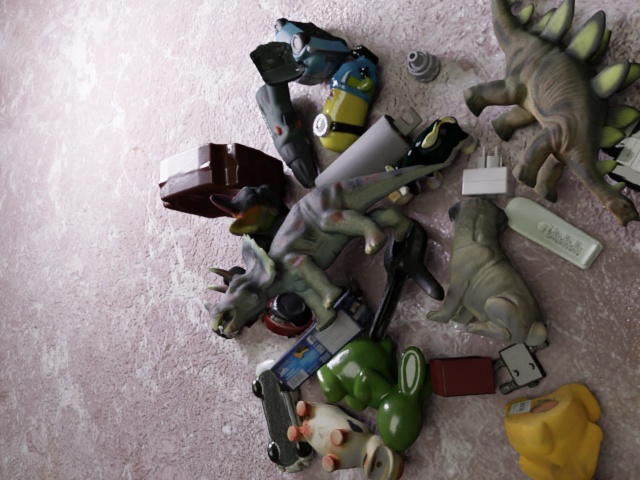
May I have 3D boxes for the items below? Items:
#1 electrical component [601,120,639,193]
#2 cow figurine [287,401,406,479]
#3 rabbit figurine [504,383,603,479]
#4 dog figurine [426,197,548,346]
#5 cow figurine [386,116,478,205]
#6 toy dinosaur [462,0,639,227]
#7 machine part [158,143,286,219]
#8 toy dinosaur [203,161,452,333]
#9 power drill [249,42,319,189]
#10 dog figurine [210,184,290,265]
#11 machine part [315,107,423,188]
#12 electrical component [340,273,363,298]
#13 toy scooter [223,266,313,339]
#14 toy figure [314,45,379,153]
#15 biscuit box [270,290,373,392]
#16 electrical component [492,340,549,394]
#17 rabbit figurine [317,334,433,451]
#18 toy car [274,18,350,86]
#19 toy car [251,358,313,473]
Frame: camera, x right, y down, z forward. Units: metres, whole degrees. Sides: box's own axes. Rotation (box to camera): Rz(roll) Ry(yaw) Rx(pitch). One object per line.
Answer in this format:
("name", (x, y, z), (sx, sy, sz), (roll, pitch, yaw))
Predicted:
("electrical component", (0.434, -0.113, 0.681), (0.134, 0.058, 0.115), (39, 105, 32))
("cow figurine", (0.055, 0.327, 0.861), (0.195, 0.127, 0.085), (16, 93, 49))
("rabbit figurine", (0.316, 0.288, 0.673), (0.122, 0.162, 0.173), (-22, 90, 18))
("dog figurine", (0.249, 0.038, 0.751), (0.173, 0.121, 0.190), (14, 91, 33))
("cow figurine", (0.161, -0.120, 0.842), (0.167, 0.098, 0.068), (-47, 68, 21))
("toy dinosaur", (0.310, -0.219, 0.739), (0.198, 0.105, 0.472), (-39, 54, 29))
("machine part", (-0.182, -0.108, 1.010), (0.202, 0.201, 0.087), (-14, 75, 33))
("toy dinosaur", (0.001, -0.008, 0.814), (0.192, 0.131, 0.405), (39, 82, 16))
("power drill", (-0.058, -0.230, 0.958), (0.086, 0.207, 0.232), (-23, 60, -5))
("dog figurine", (-0.111, -0.012, 0.942), (0.191, 0.219, 0.108), (-43, 60, 22))
("machine part", (0.075, -0.128, 0.914), (0.243, 0.079, 0.079), (-40, 64, 23))
("electrical component", (0.032, 0.105, 0.938), (0.102, 0.045, 0.078), (-17, 104, 34))
("toy scooter", (-0.097, 0.128, 0.979), (0.184, 0.075, 0.135), (26, 140, 16))
("toy figure", (0.052, -0.241, 0.940), (0.089, 0.082, 0.180), (26, 93, 9))
("biscuit box", (0.000, 0.175, 0.912), (0.059, 0.063, 0.202), (45, 120, 3))
("electrical component", (0.289, 0.178, 0.765), (0.094, 0.021, 0.063), (-36, 66, 25))
("rabbit figurine", (0.107, 0.236, 0.828), (0.159, 0.121, 0.170), (-40, 47, 0))
("toy car", (-0.028, -0.341, 0.996), (0.162, 0.109, 0.102), (44, 128, 39))
("toy car", (-0.067, 0.315, 0.972), (0.073, 0.056, 0.202), (-24, 73, 23))
